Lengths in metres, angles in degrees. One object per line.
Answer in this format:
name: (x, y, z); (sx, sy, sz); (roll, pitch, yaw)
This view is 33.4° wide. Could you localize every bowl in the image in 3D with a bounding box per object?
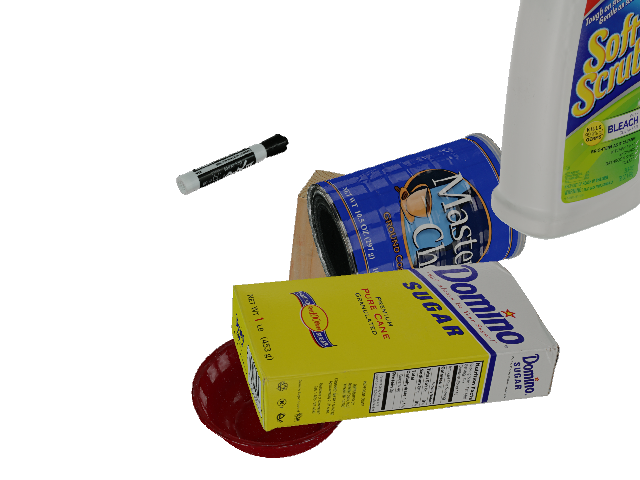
bowl: (-0.041, 0.158, 1.036); (0.162, 0.055, 0.162); (-3, 37, 2)

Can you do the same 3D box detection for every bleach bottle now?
bleach bottle: (0.160, -0.131, 0.664); (0.102, 0.251, 0.068); (-18, 32, -23)

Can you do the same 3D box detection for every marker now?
marker: (-0.082, -0.074, 1.023); (0.120, 0.020, 0.020); (-27, 13, -27)

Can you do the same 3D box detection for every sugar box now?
sugar box: (0.041, 0.059, 0.636); (0.176, 0.048, 0.093); (-7, 35, -13)

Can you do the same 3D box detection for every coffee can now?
coffee can: (0.072, -0.015, 0.824); (0.140, 0.103, 0.103); (-18, 4, -12)

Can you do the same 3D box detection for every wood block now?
wood block: (0.017, 0.038, 1.201); (0.090, 0.206, 0.090); (12, 25, 10)
